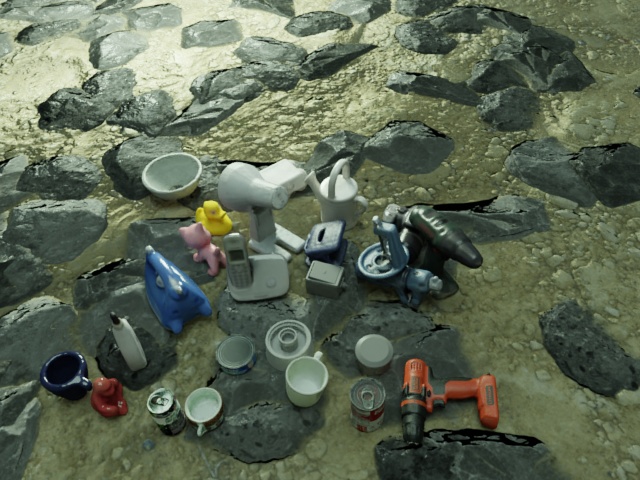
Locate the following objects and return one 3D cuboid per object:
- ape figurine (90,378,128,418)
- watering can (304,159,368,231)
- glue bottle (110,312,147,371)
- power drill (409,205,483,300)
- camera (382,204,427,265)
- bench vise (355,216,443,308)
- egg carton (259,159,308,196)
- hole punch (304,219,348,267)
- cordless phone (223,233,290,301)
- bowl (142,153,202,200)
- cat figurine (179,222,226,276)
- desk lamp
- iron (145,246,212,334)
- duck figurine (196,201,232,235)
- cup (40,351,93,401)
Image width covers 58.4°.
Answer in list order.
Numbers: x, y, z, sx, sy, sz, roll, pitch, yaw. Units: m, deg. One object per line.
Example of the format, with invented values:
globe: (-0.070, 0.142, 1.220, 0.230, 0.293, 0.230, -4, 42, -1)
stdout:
ape figurine: (-0.434, 0.314, 1.166, 0.076, 0.092, 0.078, 7, 49, 9)
watering can: (0.041, -0.122, 1.463, 0.172, 0.194, 0.101, 5, 49, 8)
glue bottle: (-0.411, 0.204, 1.209, 0.037, 0.173, 0.078, -21, 50, -15)
power drill: (0.279, 0.036, 1.298, 0.076, 0.209, 0.229, -23, 51, -16)
camera: (0.212, -0.017, 1.422, 0.143, 0.101, 0.137, 17, 51, 18)
bench vise: (0.180, 0.039, 1.293, 0.207, 0.220, 0.121, 9, 49, 11)
egg carton: (-0.110, -0.160, 1.590, 0.150, 0.069, 0.107, -31, 53, -22)
hole punch: (0.013, 0.005, 1.420, 0.101, 0.091, 0.109, 8, 49, 10)
cordless phone: (-0.148, 0.054, 1.321, 0.147, 0.185, 0.094, -9, 48, -4)
bowl: (-0.407, -0.165, 1.607, 0.167, 0.075, 0.167, -1, 48, 2)
cat figurine: (-0.285, 0.010, 1.414, 0.127, 0.118, 0.067, 34, 58, 29)
desk lamp: (-0.141, -0.073, 1.416, 0.202, 0.214, 0.118, 29, 56, 26)
iron: (-0.358, 0.089, 1.331, 0.119, 0.141, 0.257, -30, 53, -22)
duck figurine: (-0.284, -0.068, 1.505, 0.104, 0.086, 0.078, 23, 53, 22)
cup: (-0.506, 0.296, 1.185, 0.117, 0.095, 0.092, 20, 52, 20)
